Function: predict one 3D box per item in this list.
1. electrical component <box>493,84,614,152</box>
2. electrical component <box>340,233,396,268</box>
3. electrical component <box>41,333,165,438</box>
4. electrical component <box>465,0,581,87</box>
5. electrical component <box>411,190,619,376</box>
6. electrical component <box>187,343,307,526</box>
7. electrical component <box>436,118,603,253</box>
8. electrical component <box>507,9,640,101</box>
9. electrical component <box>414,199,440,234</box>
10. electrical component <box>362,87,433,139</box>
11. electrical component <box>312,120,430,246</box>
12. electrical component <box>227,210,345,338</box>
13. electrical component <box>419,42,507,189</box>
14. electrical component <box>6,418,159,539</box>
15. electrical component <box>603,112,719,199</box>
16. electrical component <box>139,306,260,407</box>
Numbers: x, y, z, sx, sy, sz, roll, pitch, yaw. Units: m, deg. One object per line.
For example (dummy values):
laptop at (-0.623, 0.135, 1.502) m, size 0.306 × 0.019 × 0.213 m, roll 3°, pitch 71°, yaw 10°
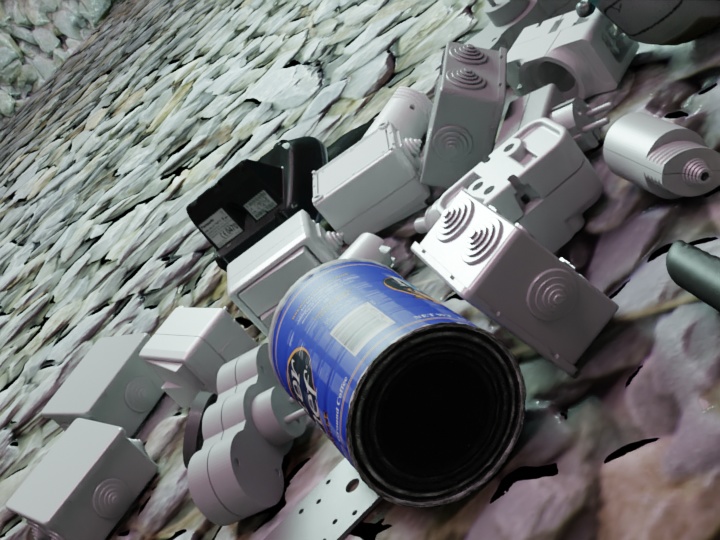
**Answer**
electrical component at (0.142, -0.097, 0.755) m, size 0.077 × 0.047 × 0.065 m, roll -21°, pitch 32°, yaw 36°
electrical component at (0.000, 0.000, 0.808) m, size 0.040 × 0.040 × 0.046 m, roll -6°, pitch 37°, yaw 51°
electrical component at (-0.214, 0.104, 0.927) m, size 0.100 × 0.048 × 0.099 m, roll -9°, pitch 40°, yaw 49°
electrical component at (0.134, -0.224, 0.942) m, size 0.138 × 0.073 × 0.052 m, roll -44°, pitch 25°, yaw -6°
electrical component at (0.088, 0.004, 0.610) m, size 0.048 × 0.100 × 0.099 m, roll -53°, pitch 24°, yaw 5°
electrical component at (-0.061, 0.100, 0.715) m, size 0.074 × 0.052 × 0.138 m, roll -28°, pitch 28°, yaw 25°
electrical component at (0.107, -0.045, 0.706) m, size 0.095 × 0.059 × 0.053 m, roll -40°, pitch 25°, yaw 2°
electrical component at (0.159, -0.161, 0.832) m, size 0.089 × 0.050 × 0.055 m, roll -8°, pitch 41°, yaw 50°
electrical component at (0.064, -0.036, 0.783) m, size 0.061 × 0.035 × 0.035 m, roll -10°, pitch 39°, yaw 52°
electrical component at (0.038, -0.131, 0.962) m, size 0.043 × 0.043 × 0.081 m, roll -9°, pitch 39°, yaw 49°
electrical component at (0.016, -0.071, 0.875) m, size 0.096 × 0.061 × 0.061 m, roll -34°, pitch 26°, yaw 15°
electrical component at (-0.050, 0.004, 0.845) m, size 0.096 × 0.061 × 0.061 m, roll -36°, pitch 25°, yaw 10°
electrical component at (0.078, -0.116, 0.821) m, size 0.099 × 0.048 × 0.099 m, roll -78°, pitch -1°, yaw -53°
electrical component at (-0.212, 0.166, 0.824) m, size 0.100 × 0.048 × 0.099 m, roll -2°, pitch 45°, yaw 53°
electrical component at (0.186, -0.066, 0.649) m, size 0.043 × 0.043 × 0.081 m, roll -41°, pitch 25°, yaw 0°
electrical component at (-0.127, 0.071, 0.844) m, size 0.096 × 0.061 × 0.061 m, roll -2°, pitch 45°, yaw 53°
